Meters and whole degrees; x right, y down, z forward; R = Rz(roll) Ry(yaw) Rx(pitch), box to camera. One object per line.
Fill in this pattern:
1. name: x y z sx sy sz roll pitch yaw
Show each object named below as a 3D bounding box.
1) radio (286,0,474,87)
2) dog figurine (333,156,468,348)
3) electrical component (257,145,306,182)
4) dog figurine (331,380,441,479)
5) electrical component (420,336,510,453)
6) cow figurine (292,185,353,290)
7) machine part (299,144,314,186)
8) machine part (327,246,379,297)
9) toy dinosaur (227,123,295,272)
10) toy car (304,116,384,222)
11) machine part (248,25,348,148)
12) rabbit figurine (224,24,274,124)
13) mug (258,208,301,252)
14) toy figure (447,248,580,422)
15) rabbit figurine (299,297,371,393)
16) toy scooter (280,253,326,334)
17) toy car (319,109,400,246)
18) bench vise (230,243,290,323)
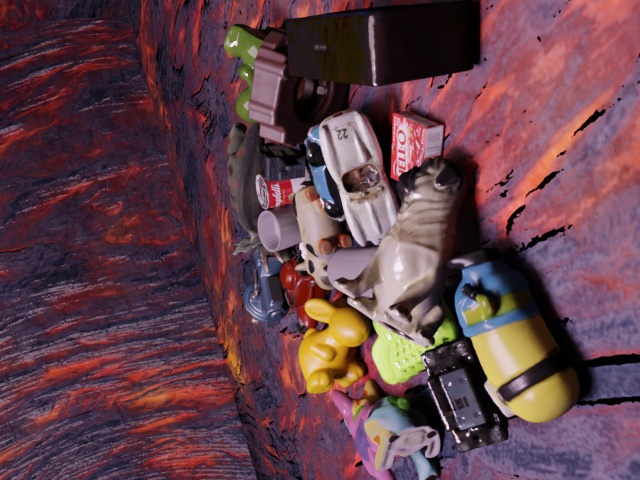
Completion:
1. radio: 0.060 -0.223 0.608 0.230 0.131 0.073 -142 42 -58
2. dog figurine: 0.125 0.016 0.637 0.121 0.190 0.172 27 166 24
3. electrical component: -0.063 -0.134 0.957 0.119 0.075 0.047 -131 36 -51
4. dog figurine: 0.096 0.292 0.886 0.219 0.108 0.191 -133 34 -56
5. electrical component: 0.165 0.169 0.606 0.115 0.058 0.134 67 -163 12
6. cow figurine: -0.002 -0.003 0.974 0.127 0.085 0.194 0 105 63
7. machine part: -0.018 -0.162 0.979 0.084 0.039 0.138 24 124 58
8. machine part: 0.073 0.048 0.815 0.243 0.079 0.079 177 79 -71
9. toy dinosaur: -0.140 -0.110 1.128 0.192 0.131 0.404 -99 2 -50
10. toy car: 0.040 -0.114 0.795 0.103 0.109 0.161 -96 -8 -59
11. machine part: -0.025 -0.218 0.776 0.056 0.179 0.179 28 133 30
12. rabbit figurine: -0.096 -0.289 0.994 0.159 0.121 0.170 39 127 25
13. mug: -0.063 -0.022 1.068 0.109 0.107 0.081 -33 73 56
14. toy figure: 0.193 0.094 0.546 0.089 0.082 0.180 132 124 -66
15. rabbit figurine: 0.038 0.178 0.991 0.173 0.122 0.162 -58 38 44
16. toy scooter: -0.032 0.090 1.107 0.135 0.075 0.184 104 155 -44
17. toy car: 0.057 -0.077 0.726 0.056 0.074 0.201 -97 -13 -61
18. bench vise: -0.146 0.127 1.374 0.224 0.129 0.240 62 148 29
